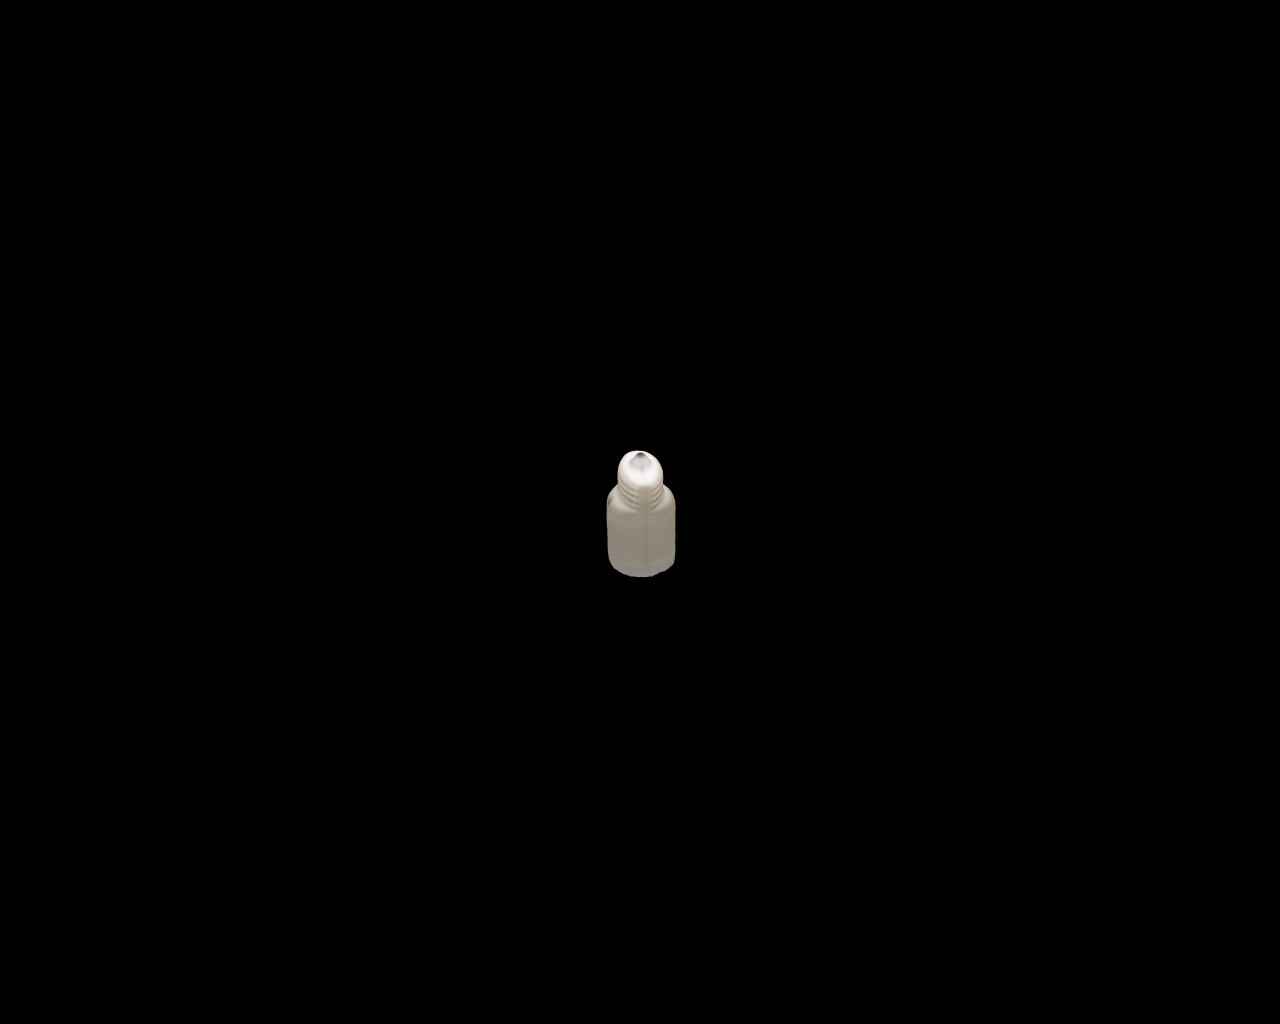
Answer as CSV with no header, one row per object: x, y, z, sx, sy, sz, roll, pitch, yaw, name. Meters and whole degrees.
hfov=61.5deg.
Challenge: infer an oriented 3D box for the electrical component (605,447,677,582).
0.001,-0.003,0.650,0.043,0.080,0.043,0,35,0,electrical component
